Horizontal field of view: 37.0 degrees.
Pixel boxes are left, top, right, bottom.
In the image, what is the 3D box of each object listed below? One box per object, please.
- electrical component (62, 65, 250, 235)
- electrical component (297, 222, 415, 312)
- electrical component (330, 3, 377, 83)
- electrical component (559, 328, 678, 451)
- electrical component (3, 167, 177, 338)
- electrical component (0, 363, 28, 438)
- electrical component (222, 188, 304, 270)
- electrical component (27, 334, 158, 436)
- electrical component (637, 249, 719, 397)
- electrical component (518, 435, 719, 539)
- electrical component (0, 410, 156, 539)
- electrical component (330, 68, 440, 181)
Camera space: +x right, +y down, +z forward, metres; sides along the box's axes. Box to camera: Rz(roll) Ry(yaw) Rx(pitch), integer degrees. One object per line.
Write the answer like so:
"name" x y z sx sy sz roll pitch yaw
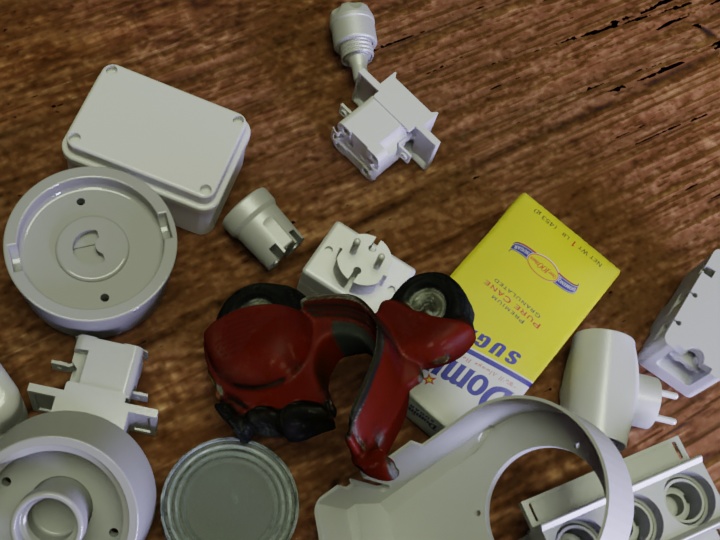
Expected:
"electrical component" -0.141 -0.084 0.752 0.113 0.057 0.078 22 66 -1
"electrical component" 0.000 0.000 0.733 0.066 0.076 0.047 32 66 4
"electrical component" -0.003 -0.173 0.827 0.035 0.035 0.061 -5 71 -12
"electrical component" 0.183 0.088 0.748 0.079 0.044 0.077 14 66 -5
"electrical component" -0.176 -0.007 0.711 0.108 0.060 0.108 4 67 -9
"electrical component" -0.253 0.066 0.667 0.054 0.059 0.095 -35 78 -21
"electrical component" -0.067 -0.028 0.753 0.040 0.040 0.046 -41 86 -22
"electrical component" -0.167 0.078 0.689 0.081 0.042 0.063 13 64 -6
"electrical component" 0.246 0.040 0.773 0.050 0.055 0.089 35 66 5
"electrical component" 0.169 0.169 0.702 0.121 0.063 0.078 -18 72 -17
"electrical component" -0.177 0.141 0.627 0.108 0.060 0.108 0 94 -4
"electrical component" 0.017 -0.104 0.799 0.064 0.042 0.081 -42 79 -19
